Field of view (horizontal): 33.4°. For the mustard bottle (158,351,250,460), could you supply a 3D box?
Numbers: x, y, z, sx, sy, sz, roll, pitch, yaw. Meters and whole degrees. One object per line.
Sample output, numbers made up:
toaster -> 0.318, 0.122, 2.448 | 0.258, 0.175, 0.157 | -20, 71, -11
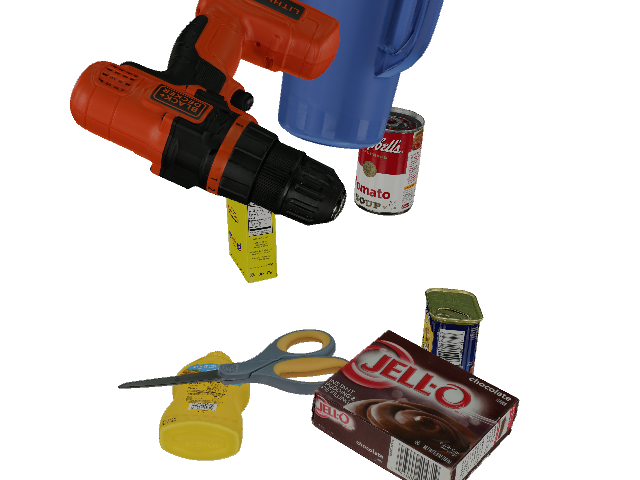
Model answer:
mustard bottle -> -0.136, 0.192, 1.314 | 0.096, 0.058, 0.191 | 2, 25, 2

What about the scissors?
scissors -> -0.070, 0.107, 0.944 | 0.202, 0.016, 0.096 | 2, 27, 5

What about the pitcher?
pitcher -> 0.038, -0.213, 1.021 | 0.145, 0.243, 0.149 | 11, 18, 0

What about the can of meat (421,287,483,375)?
can of meat -> 0.141, 0.108, 1.170 | 0.057, 0.084, 0.102 | 5, 16, 0

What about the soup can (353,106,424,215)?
soup can -> 0.074, -0.087, 1.167 | 0.068, 0.102, 0.068 | 4, 29, -3

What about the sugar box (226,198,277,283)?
sugar box -> -0.088, -0.047, 1.311 | 0.048, 0.176, 0.093 | -12, 26, -17

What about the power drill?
power drill -> -0.049, -0.100, 0.719 | 0.184, 0.057, 0.187 | 26, 41, 1

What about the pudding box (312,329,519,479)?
pudding box -> 0.064, 0.117, 0.730 | 0.114, 0.039, 0.089 | 28, 41, 27
